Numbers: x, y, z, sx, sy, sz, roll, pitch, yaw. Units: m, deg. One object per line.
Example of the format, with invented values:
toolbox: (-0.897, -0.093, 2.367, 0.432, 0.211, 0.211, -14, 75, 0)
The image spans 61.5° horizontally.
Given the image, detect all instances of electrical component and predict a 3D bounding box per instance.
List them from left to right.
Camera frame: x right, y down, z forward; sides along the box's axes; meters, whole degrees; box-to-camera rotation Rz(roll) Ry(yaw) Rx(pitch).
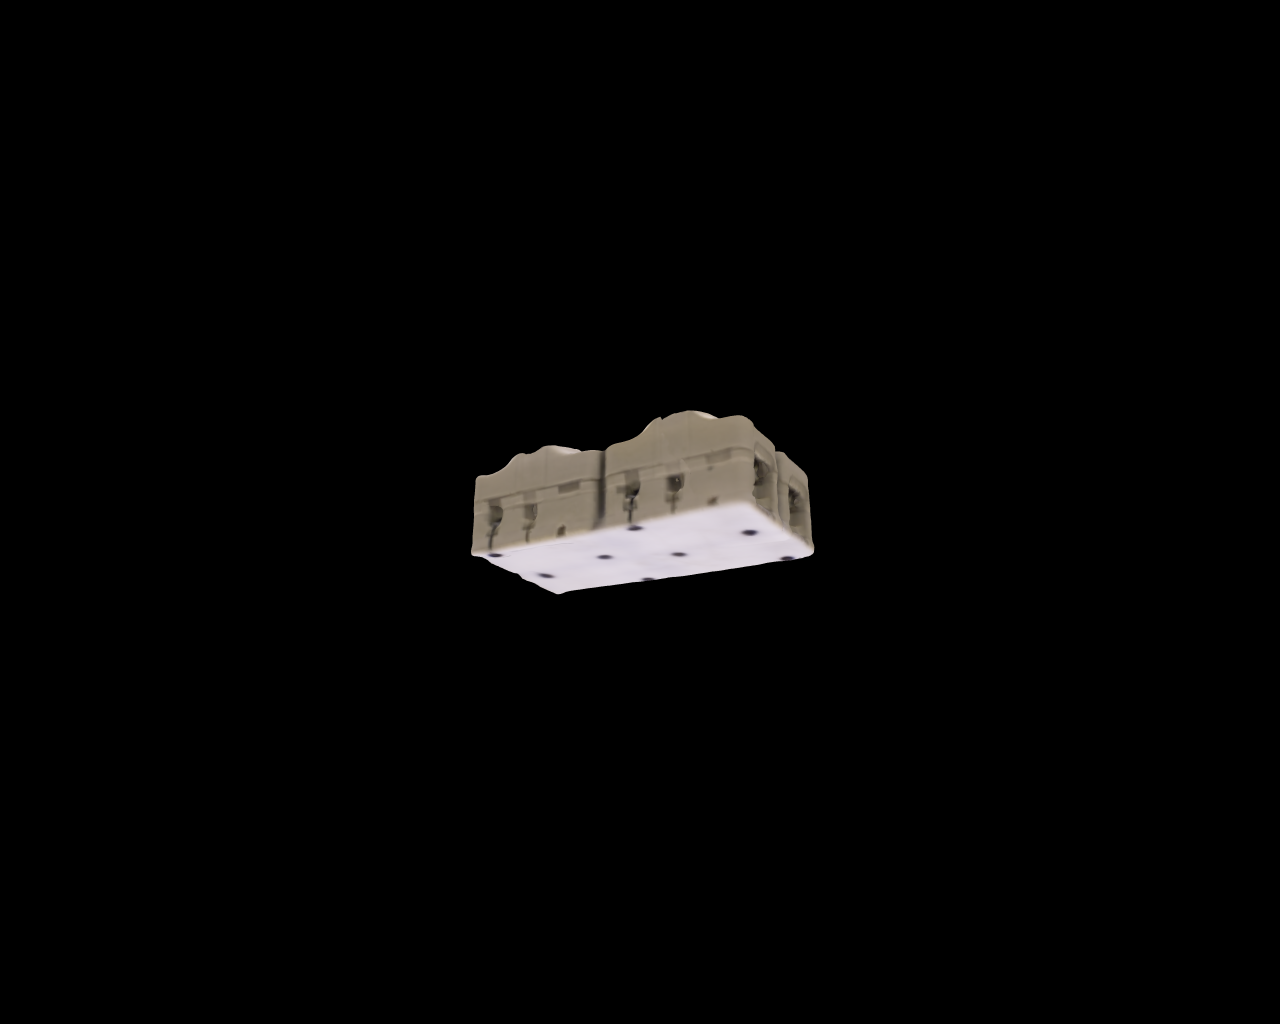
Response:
electrical component: (0.001, -0.003, 0.650, 0.186, 0.060, 0.105, -11, -23, 27)
